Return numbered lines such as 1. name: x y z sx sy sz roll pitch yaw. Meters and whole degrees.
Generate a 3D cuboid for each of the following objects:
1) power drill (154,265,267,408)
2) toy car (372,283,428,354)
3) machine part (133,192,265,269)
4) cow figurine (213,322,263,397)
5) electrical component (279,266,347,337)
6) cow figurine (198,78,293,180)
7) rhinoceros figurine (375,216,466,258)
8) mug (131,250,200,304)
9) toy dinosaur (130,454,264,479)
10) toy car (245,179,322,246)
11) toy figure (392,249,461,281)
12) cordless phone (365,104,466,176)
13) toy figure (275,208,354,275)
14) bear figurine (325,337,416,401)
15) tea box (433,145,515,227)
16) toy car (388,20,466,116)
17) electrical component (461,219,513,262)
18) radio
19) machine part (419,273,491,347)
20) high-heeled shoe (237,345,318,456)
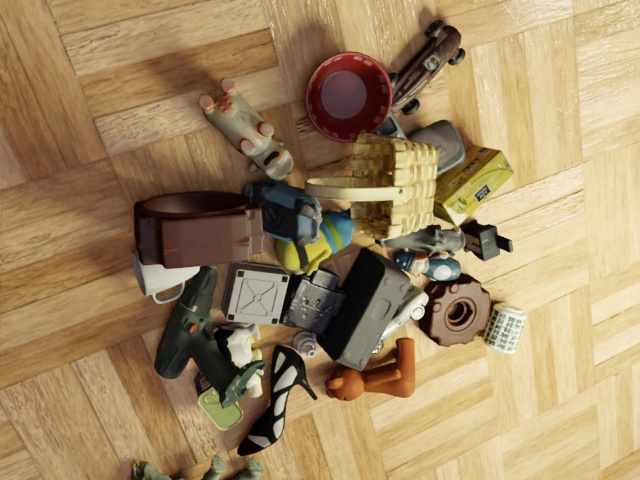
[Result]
1. power drill: -0.198 0.186 0.983 0.207 0.086 0.232 37 100 16
2. toy car: 0.147 0.173 1.168 0.202 0.074 0.056 -37 119 -7
3. machine part: -0.205 -0.024 0.899 0.201 0.201 0.087 -4 106 -20
4. cow figurine: -0.163 0.244 1.074 0.098 0.068 0.167 -7 105 -13
5. electrical component: -0.016 0.120 1.099 0.115 0.058 0.134 20 99 -27
6. cow figurine: -0.124 -0.181 0.939 0.085 0.127 0.195 -45 102 -4
7. rhinoceros figurine: 0.207 -0.011 1.114 0.190 0.112 0.073 6 102 -14
8. mug: -0.272 0.057 0.968 0.107 0.081 0.109 -19 108 -24
9. toy dinosaur: -0.206 0.562 1.137 0.404 0.131 0.192 29 112 -33
10. toy car: -0.056 -0.059 0.995 0.103 0.162 0.109 -40 139 -51
11. toy figure: 0.233 0.054 1.173 0.154 0.058 0.064 9 88 -19
12. cordless phone: 0.183 -0.207 1.045 0.147 0.089 0.184 -27 108 21
13. toy figure: -0.003 -0.005 1.053 0.180 0.082 0.089 -32 104 -4
14. bear figurine: 0.110 0.291 1.184 0.196 0.132 0.120 0 146 9
15. tea box: 0.306 -0.116 1.126 0.169 0.098 0.068 -42 116 -3
16. toy car: 0.202 -0.331 1.045 0.202 0.053 0.089 -48 119 -2
17. electrical component: 0.365 0.006 1.175 0.048 0.119 0.074 -21 116 -14
18. radio: 0.087 0.142 1.103 0.073 0.131 0.229 24 97 -24
19. machine part: 0.312 0.163 1.239 0.179 0.056 0.179 -7 109 -20
20. high-heeled shoe: -0.119 0.338 1.127 0.249 0.086 0.145 -41 93 6
